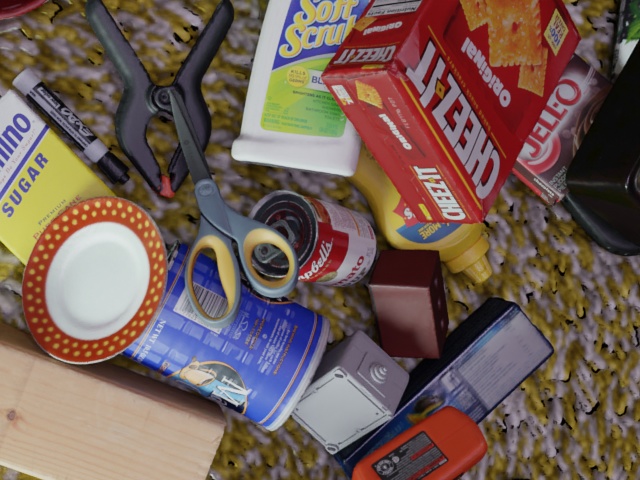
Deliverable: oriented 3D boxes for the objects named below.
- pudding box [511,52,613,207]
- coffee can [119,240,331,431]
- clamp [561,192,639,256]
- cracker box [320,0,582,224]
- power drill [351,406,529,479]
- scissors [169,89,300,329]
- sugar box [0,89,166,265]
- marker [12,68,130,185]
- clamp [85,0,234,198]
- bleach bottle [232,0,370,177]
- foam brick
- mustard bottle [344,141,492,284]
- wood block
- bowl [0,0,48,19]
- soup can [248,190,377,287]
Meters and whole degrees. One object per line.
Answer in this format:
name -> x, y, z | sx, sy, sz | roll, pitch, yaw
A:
pudding box -> 0.205, -0.098, 0.919 | 0.090, 0.039, 0.113 | 42, 77, 9
coffee can -> -0.077, 0.077, 0.858 | 0.140, 0.103, 0.103 | 28, 87, -9
clamp -> 0.312, -0.033, 0.955 | 0.210, 0.036, 0.164 | 22, 87, -7
cracker box -> 0.112, -0.144, 0.834 | 0.164, 0.072, 0.213 | 52, 57, -34
power drill -> 0.105, 0.219, 0.871 | 0.184, 0.057, 0.187 | -32, 136, -15
scissors -> -0.067, -0.031, 0.820 | 0.096, 0.016, 0.202 | -5, 70, 4
sugar box -> -0.218, -0.026, 0.860 | 0.093, 0.048, 0.176 | -45, 99, -6
marker -> -0.202, -0.091, 0.875 | 0.020, 0.020, 0.121 | -45, 98, -6
clamp -> -0.139, -0.123, 0.875 | 0.120, 0.039, 0.171 | 7, 90, -9
bleach bottle -> -0.001, -0.179, 0.833 | 0.102, 0.068, 0.251 | 8, 91, -3
foam brick -> 0.075, 0.053, 0.888 | 0.051, 0.053, 0.078 | 0, 125, 19
mustard bottle -> 0.084, -0.042, 0.906 | 0.096, 0.058, 0.191 | -38, 98, -5
wood block -> -0.188, 0.143, 0.848 | 0.206, 0.090, 0.091 | 22, 89, -10
bowl -> -0.263, -0.249, 0.841 | 0.162, 0.055, 0.162 | 0, 91, -10
soup can -> -0.006, 0.001, 0.861 | 0.069, 0.102, 0.068 | -5, 80, 30
